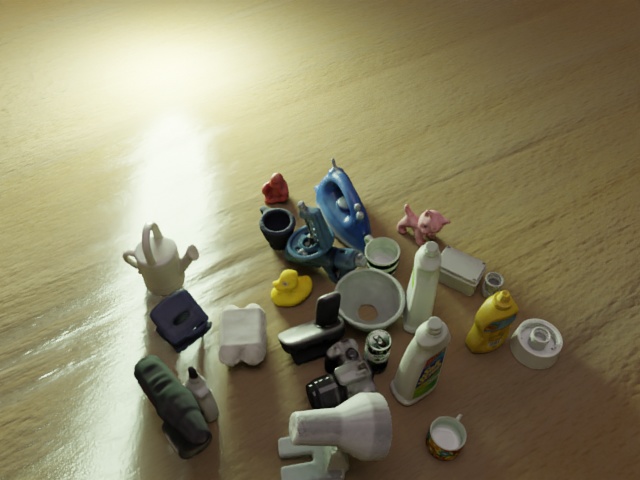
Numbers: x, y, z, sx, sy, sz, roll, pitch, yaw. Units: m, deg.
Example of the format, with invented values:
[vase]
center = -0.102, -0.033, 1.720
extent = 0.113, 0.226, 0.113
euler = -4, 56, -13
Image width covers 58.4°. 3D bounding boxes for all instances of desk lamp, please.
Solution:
[desk lamp]
center = 0.022, 0.370, 1.057
extent = 0.203, 0.214, 0.118
euler = -7, 50, -6

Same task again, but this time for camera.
[camera]
center = 0.036, 0.290, 1.198
extent = 0.137, 0.101, 0.143
euler = -17, 52, -15

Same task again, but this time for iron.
[iron]
center = 0.075, -0.090, 1.491
extent = 0.119, 0.141, 0.257
euler = -18, 52, -15

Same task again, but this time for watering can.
[watering can]
center = -0.375, 0.034, 1.346
extent = 0.173, 0.194, 0.100
euler = -15, 52, -13

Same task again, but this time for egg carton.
[egg carton]
center = -0.172, 0.212, 1.281
extent = 0.107, 0.069, 0.150
euler = -4, 50, -4

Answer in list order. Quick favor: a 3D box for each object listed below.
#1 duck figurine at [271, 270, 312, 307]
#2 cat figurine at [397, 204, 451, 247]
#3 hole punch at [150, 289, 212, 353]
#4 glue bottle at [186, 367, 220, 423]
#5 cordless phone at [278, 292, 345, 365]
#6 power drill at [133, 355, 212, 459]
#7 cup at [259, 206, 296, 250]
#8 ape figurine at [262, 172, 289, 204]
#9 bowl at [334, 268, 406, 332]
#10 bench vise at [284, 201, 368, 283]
[duck figurine]
center = -0.068, 0.104, 1.363
extent = 0.105, 0.086, 0.077
euler = -20, 53, -17
[cat figurine]
center = 0.266, -0.048, 1.474
extent = 0.127, 0.118, 0.067
euler = 34, 58, 25
[hole punch]
center = -0.312, 0.180, 1.292
extent = 0.100, 0.091, 0.109
euler = 36, 58, 26
[glue bottle]
center = -0.241, 0.298, 1.140
extent = 0.037, 0.173, 0.078
euler = -36, 59, -27
[cordless phone]
center = -0.018, 0.177, 1.237
extent = 0.148, 0.185, 0.094
euler = -21, 53, -17
[power drill]
center = -0.268, 0.331, 1.089
extent = 0.076, 0.208, 0.229
euler = -34, 58, -26
[cup]
center = -0.115, -0.027, 1.466
extent = 0.092, 0.095, 0.117
euler = -32, 57, -25
[ape figurine]
center = -0.118, -0.147, 1.568
extent = 0.077, 0.092, 0.076
euler = 31, 56, 23
[bowl]
center = 0.112, 0.152, 1.332
extent = 0.167, 0.075, 0.167
euler = 0, 50, 0
[bench vise]
center = 0.014, -0.004, 1.367
extent = 0.207, 0.220, 0.121
euler = 5, 50, 4
